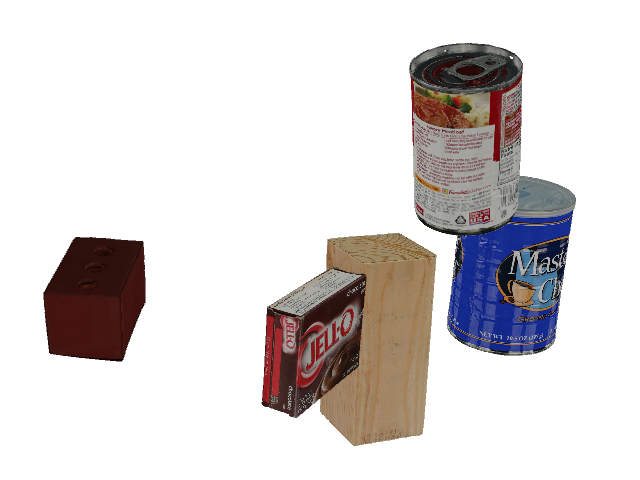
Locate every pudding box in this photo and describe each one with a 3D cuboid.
[{"bbox_3d":[-0.004,0.081,0.883,0.039,0.090,0.113,15,24,24],"label":"pudding box"}]

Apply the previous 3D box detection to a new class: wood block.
[{"bbox_3d":[0.061,0.105,1.158,0.090,0.206,0.091,-5,18,-23],"label":"wood block"}]

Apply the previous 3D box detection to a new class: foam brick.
[{"bbox_3d":[-0.155,0.039,0.740,0.053,0.051,0.078,4,30,1],"label":"foam brick"}]

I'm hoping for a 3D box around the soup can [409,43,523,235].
[{"bbox_3d":[0.091,-0.063,0.666,0.068,0.102,0.068,-4,33,2],"label":"soup can"}]

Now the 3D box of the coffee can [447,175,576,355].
[{"bbox_3d":[0.174,0.021,0.986,0.103,0.140,0.103,3,21,-1],"label":"coffee can"}]
